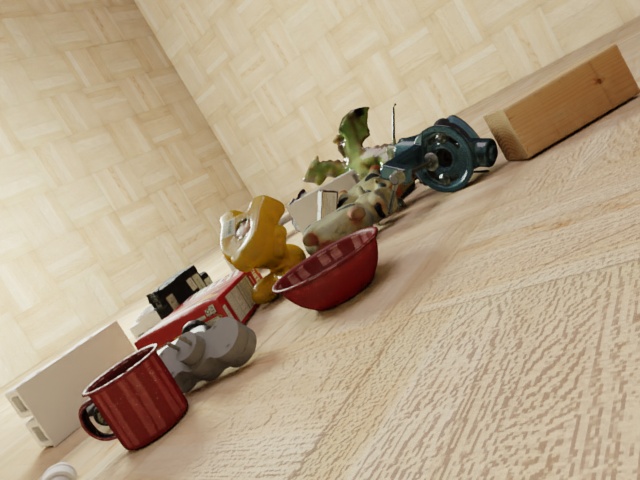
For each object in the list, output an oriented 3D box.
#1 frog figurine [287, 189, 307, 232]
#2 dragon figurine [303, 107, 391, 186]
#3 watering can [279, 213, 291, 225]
[{"bbox_3d":[0.004,-0.070,1.385,0.160,0.121,0.138,13,12,21],"label":"frog figurine"},{"bbox_3d":[0.142,-0.241,1.367,0.408,0.243,0.123,-31,1,13],"label":"dragon figurine"},{"bbox_3d":[-0.178,-0.028,1.654,0.345,0.103,0.227,-29,8,18],"label":"watering can"}]
